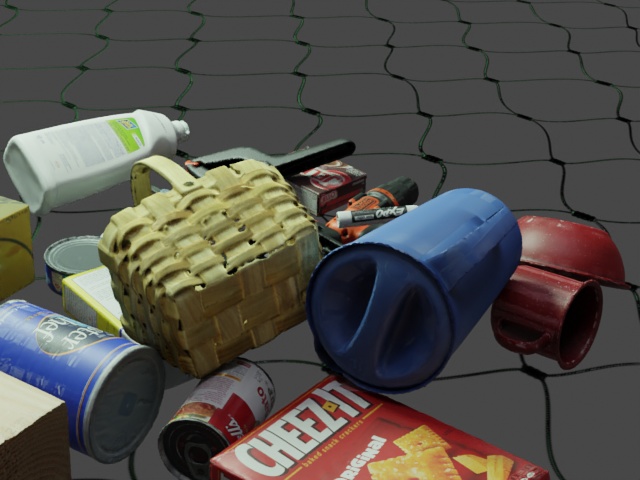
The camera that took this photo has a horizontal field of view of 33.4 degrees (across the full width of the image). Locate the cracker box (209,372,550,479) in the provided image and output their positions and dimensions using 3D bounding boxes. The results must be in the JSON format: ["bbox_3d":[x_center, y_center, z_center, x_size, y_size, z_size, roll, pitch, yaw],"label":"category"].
[{"bbox_3d":[0.046,0.197,0.827,0.214,0.072,0.163,21,32,32],"label":"cracker box"}]

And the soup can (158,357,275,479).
[{"bbox_3d":[-0.085,0.152,0.903,0.068,0.068,0.102,11,28,14],"label":"soup can"}]

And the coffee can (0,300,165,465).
[{"bbox_3d":[-0.219,0.119,0.914,0.140,0.103,0.102,17,30,24],"label":"coffee can"}]

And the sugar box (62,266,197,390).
[{"bbox_3d":[-0.172,0.080,1.059,0.093,0.048,0.176,-19,38,-36],"label":"sugar box"}]

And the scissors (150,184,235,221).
[{"bbox_3d":[-0.171,-0.050,1.337,0.096,0.016,0.202,5,16,-24],"label":"scissors"}]

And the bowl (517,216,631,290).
[{"bbox_3d":[0.259,0.010,1.152,0.162,0.055,0.162,13,-1,0],"label":"bowl"}]

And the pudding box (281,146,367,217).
[{"bbox_3d":[-0.010,-0.077,1.383,0.114,0.039,0.089,26,36,38],"label":"pudding box"}]

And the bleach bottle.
[{"bbox_3d":[-0.269,-0.109,1.363,0.250,0.068,0.102,-20,71,-41],"label":"bleach bottle"}]

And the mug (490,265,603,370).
[{"bbox_3d":[0.217,0.079,1.060,0.082,0.093,0.117,19,38,37],"label":"mug"}]

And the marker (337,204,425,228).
[{"bbox_3d":[0.080,-0.028,1.207,0.121,0.020,0.020,-6,28,-6],"label":"marker"}]

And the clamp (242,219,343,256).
[{"bbox_3d":[-0.008,0.001,1.154,0.120,0.039,0.171,23,11,10],"label":"clamp"}]

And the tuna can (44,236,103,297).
[{"bbox_3d":[-0.254,0.029,1.157,0.086,0.034,0.086,3,28,-2],"label":"tuna can"}]

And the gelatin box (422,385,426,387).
[{"bbox_3d":[0.068,0.107,1.048,0.073,0.030,0.089,5,27,0],"label":"gelatin box"}]

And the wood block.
[{"bbox_3d":[-0.308,0.150,0.859,0.206,0.091,0.090,18,30,27],"label":"wood block"}]

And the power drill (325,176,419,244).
[{"bbox_3d":[0.121,-0.013,1.257,0.188,0.057,0.184,17,34,30],"label":"power drill"}]

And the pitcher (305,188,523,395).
[{"bbox_3d":[0.105,0.027,0.957,0.149,0.145,0.242,10,22,25],"label":"pitcher"}]

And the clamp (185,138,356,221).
[{"bbox_3d":[-0.064,-0.083,1.331,0.210,0.036,0.164,13,49,22],"label":"clamp"}]
